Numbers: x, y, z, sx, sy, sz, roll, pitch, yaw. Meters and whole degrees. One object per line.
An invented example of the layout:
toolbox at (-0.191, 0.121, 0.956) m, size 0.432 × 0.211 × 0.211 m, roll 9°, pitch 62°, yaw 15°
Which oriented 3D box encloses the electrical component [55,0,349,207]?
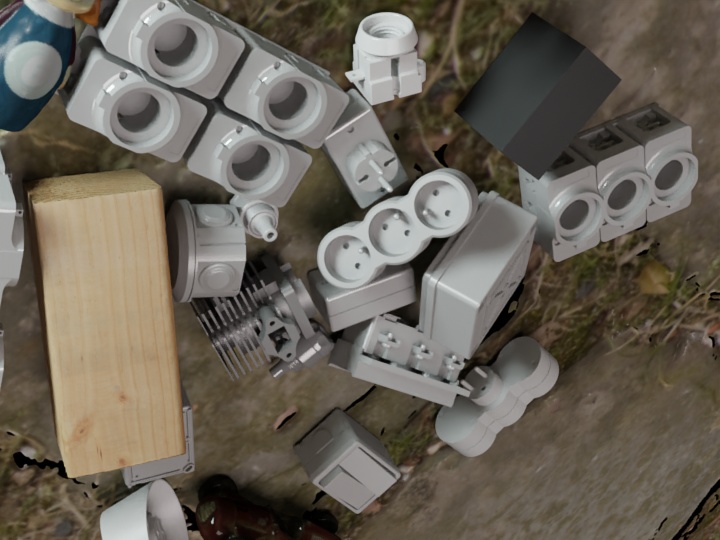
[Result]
electrical component at (-0.112, -0.128, 0.790) m, size 0.186 × 0.060 × 0.105 m, roll 22°, pitch 109°, yaw -35°

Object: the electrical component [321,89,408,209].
electrical component at (0.006, -0.088, 0.863) m, size 0.047 × 0.075 × 0.083 m, roll -34°, pitch 132°, yaw -2°

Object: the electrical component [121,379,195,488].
electrical component at (-0.182, 0.139, 0.936) m, size 0.062 × 0.061 × 0.096 m, roll -12°, pitch 131°, yaw -20°

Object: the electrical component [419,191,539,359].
electrical component at (0.103, 0.005, 0.940) m, size 0.108 × 0.056 × 0.108 m, roll -54°, pitch 162°, yaw -24°

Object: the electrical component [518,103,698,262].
electrical component at (0.229, -0.079, 0.992) m, size 0.150 × 0.061 × 0.089 m, roll -22°, pitch 128°, yaw -12°

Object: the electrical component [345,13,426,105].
electrical component at (0.021, -0.166, 0.841) m, size 0.066 × 0.048 × 0.055 m, roll -17°, pitch 135°, yaw -15°

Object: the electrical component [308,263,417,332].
electrical component at (0.000, 0.000, 0.939) m, size 0.083 × 0.047 × 0.075 m, roll -20°, pitch 128°, yaw -14°

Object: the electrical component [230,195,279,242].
electrical component at (-0.081, -0.042, 0.861) m, size 0.035 × 0.061 × 0.035 m, roll -13°, pitch 126°, yaw -18°

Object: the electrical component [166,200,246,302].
electrical component at (-0.124, -0.015, 0.845) m, size 0.051 × 0.080 × 0.080 m, roll -1°, pitch 121°, yaw -22°

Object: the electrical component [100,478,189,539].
electrical component at (-0.192, 0.248, 0.979) m, size 0.064 × 0.099 × 0.099 m, roll -26°, pitch 129°, yaw -1°

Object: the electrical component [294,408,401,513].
electrical component at (-0.007, 0.193, 1.055) m, size 0.062 × 0.061 × 0.096 m, roll -42°, pitch 129°, yaw 5°

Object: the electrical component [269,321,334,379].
electrical component at (-0.055, 0.075, 0.970) m, size 0.061 × 0.035 × 0.035 m, roll -39°, pitch 130°, yaw 6°

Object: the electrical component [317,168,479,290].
electrical component at (0.035, -0.035, 0.885) m, size 0.138 × 0.074 × 0.052 m, roll -30°, pitch 91°, yaw 17°

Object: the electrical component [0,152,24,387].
electrical component at (-0.287, 0.010, 0.765) m, size 0.060 × 0.105 × 0.186 m, roll 3°, pitch 119°, yaw -28°

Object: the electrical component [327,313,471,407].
electrical component at (0.039, 0.079, 0.999) m, size 0.121 × 0.079 × 0.063 m, roll 21°, pitch 88°, yaw -35°

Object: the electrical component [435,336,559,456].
electrical component at (0.128, 0.120, 1.080) m, size 0.138 × 0.052 × 0.074 m, roll -45°, pitch 129°, yaw 7°
